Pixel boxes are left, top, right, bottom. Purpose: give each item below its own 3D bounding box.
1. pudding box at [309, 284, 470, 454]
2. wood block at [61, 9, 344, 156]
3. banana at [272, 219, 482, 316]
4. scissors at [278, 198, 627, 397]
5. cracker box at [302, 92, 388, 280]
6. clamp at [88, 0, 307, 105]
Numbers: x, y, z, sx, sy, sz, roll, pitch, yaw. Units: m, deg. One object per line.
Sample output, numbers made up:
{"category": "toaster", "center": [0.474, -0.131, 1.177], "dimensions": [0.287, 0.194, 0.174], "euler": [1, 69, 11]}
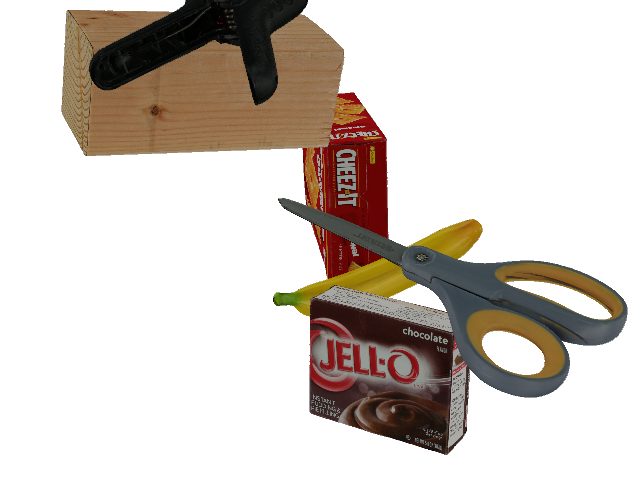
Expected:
{"category": "pudding box", "center": [0.047, 0.087, 0.735], "dimensions": [0.114, 0.090, 0.039], "euler": [11, 23, 28]}
{"category": "wood block", "center": [-0.096, -0.129, 0.867], "dimensions": [0.205, 0.091, 0.090], "euler": [-4, 32, -25]}
{"category": "banana", "center": [0.058, 0.032, 0.972], "dimensions": [0.198, 0.037, 0.069], "euler": [-23, -11, 9]}
{"category": "scissors", "center": [0.053, 0.027, 0.551], "dimensions": [0.202, 0.016, 0.096], "euler": [13, 43, 18]}
{"category": "cracker box", "center": [0.025, -0.059, 1.174], "dimensions": [0.072, 0.164, 0.214], "euler": [-5, 21, -5]}
{"category": "clamp", "center": [-0.049, -0.136, 0.660], "dimensions": [0.120, 0.039, 0.171], "euler": [20, 51, 24]}
